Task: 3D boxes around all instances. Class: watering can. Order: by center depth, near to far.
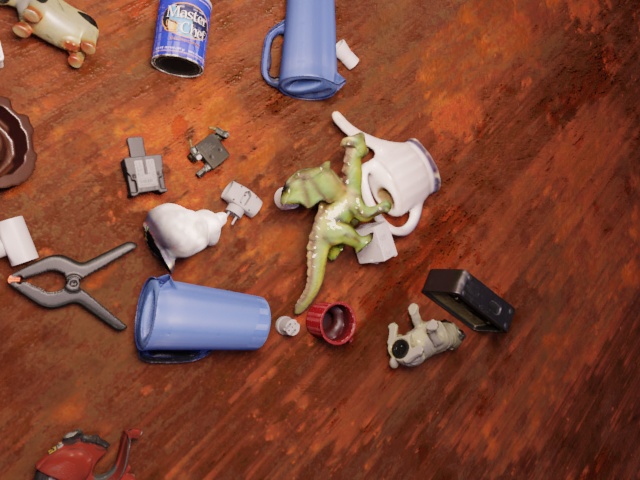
[{"bbox_3d":[0.172,-0.184,1.260,0.227,0.103,0.345,-31,102,-29],"label":"watering can"}]

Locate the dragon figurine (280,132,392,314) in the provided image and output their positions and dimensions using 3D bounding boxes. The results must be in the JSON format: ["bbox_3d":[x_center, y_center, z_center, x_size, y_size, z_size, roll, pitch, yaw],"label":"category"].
[{"bbox_3d":[0.003,-0.056,1.113,0.239,0.123,0.414,42,76,-32],"label":"dragon figurine"}]

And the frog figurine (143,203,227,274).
[{"bbox_3d":[-0.248,-0.026,0.989,0.161,0.138,0.120,-31,119,-27],"label":"frog figurine"}]
